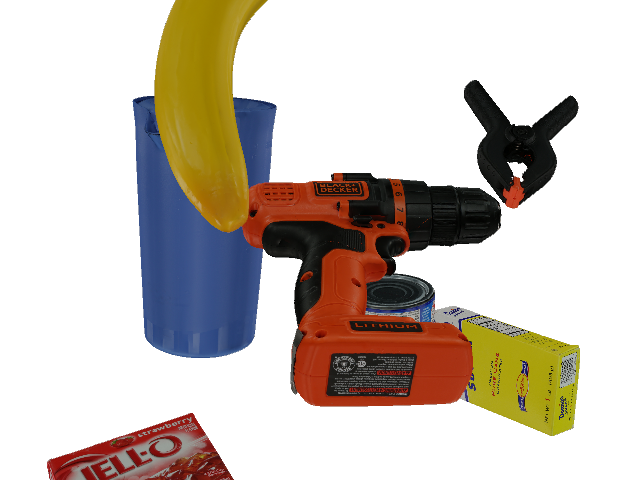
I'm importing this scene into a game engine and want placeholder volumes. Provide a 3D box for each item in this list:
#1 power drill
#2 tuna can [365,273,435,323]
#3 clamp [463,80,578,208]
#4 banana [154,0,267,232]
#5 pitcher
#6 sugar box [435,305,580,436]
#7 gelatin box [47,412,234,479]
[{"bbox_3d":[0.043,0.024,0.694,0.184,0.057,0.187,-1,36,-6],"label":"power drill"},{"bbox_3d":[0.062,0.060,0.976,0.086,0.034,0.086,-1,19,0],"label":"tuna can"},{"bbox_3d":[0.192,-0.105,1.091,0.120,0.039,0.171,12,45,14],"label":"clamp"},{"bbox_3d":[-0.046,-0.092,0.526,0.069,0.197,0.037,12,-35,6],"label":"banana"},{"bbox_3d":[-0.107,-0.020,1.027,0.149,0.243,0.145,-2,15,-19],"label":"pitcher"},{"bbox_3d":[0.194,0.138,1.157,0.048,0.093,0.177,-10,18,-43],"label":"sugar box"},{"bbox_3d":[-0.098,0.136,0.585,0.089,0.030,0.073,-15,28,-20],"label":"gelatin box"}]
